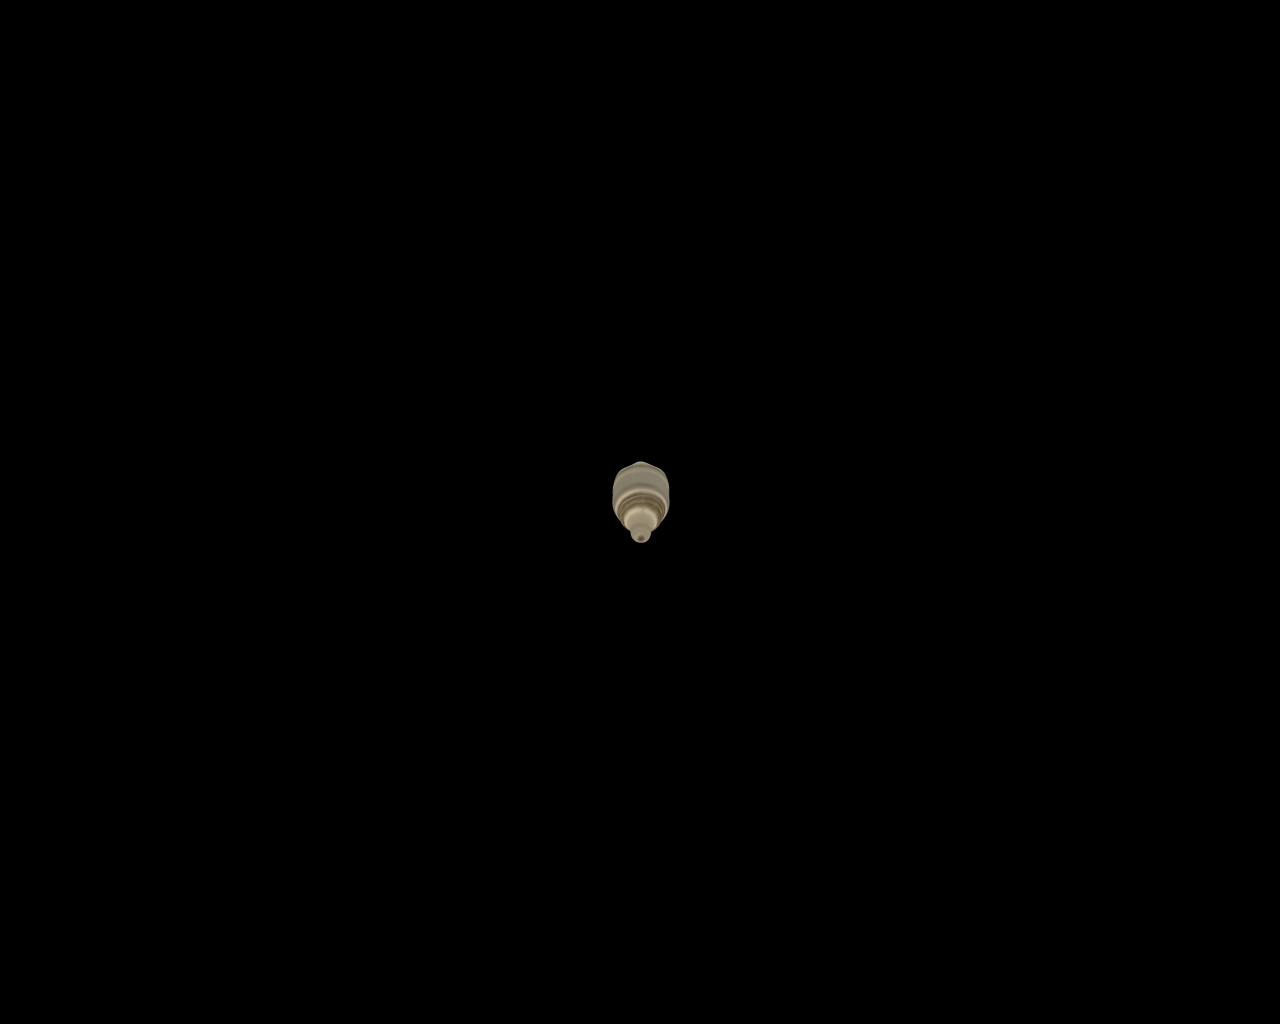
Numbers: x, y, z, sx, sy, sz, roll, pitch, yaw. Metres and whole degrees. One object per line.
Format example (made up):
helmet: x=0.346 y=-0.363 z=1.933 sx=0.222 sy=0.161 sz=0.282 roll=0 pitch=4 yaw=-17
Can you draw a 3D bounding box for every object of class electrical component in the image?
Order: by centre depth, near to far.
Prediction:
electrical component: x=0.001 y=-0.003 z=0.650 sx=0.035 sy=0.035 sz=0.061 roll=0 pitch=37 yaw=0
